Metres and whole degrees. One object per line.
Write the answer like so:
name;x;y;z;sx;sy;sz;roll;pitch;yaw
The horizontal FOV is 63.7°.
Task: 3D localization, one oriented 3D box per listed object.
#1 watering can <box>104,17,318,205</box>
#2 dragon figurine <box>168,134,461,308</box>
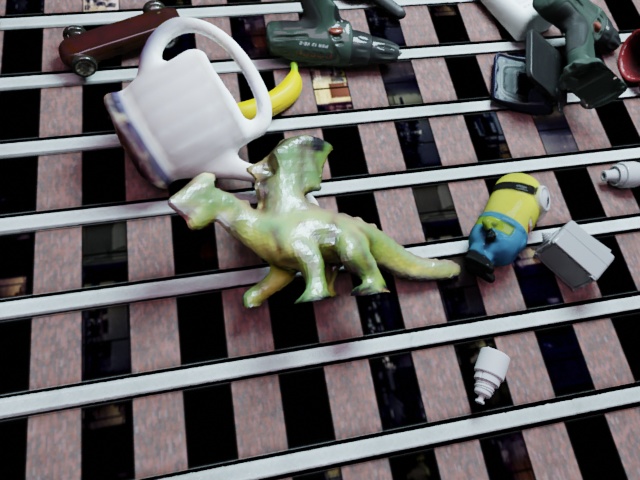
watering can;-0.164;-0.149;0.753;0.225;0.104;0.346;-30;95;-3
dragon figurine;0.002;-0.036;0.708;0.411;0.121;0.245;-6;79;-27
